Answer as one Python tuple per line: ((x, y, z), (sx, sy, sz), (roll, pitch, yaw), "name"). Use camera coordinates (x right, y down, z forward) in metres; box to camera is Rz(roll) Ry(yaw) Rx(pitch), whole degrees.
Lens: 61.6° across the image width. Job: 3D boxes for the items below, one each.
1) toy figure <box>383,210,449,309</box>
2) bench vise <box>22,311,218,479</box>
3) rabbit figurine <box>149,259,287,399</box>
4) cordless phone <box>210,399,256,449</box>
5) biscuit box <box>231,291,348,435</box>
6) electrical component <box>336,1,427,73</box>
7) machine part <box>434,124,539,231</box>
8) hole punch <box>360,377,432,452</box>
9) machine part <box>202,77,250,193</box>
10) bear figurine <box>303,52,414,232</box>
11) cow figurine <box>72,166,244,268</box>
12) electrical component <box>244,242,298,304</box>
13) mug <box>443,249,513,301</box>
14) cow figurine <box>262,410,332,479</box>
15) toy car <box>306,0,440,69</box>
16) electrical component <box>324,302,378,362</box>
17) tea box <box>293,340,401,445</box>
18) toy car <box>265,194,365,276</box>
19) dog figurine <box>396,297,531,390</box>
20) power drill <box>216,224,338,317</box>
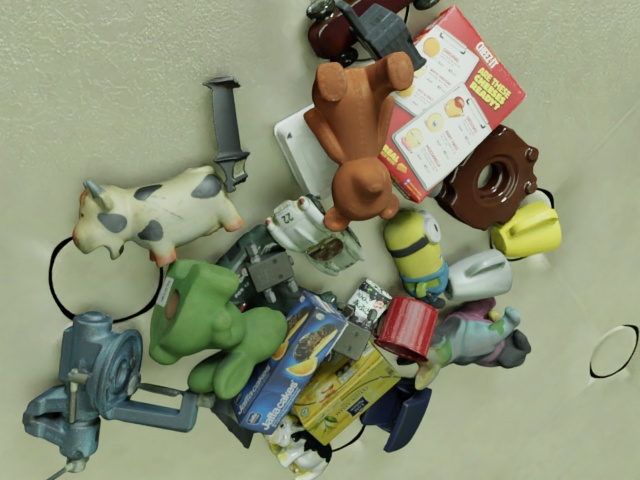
((0.158, 0.034, 0.868), (0.089, 0.082, 0.179), (-26, 123, -15), "toy figure")
((-0.262, 0.215, 0.713), (0.241, 0.129, 0.223), (9, 84, 3), "bench vise")
((-0.114, 0.116, 0.673), (0.170, 0.121, 0.159), (24, 71, -33), "rabbit figurine")
((-0.092, 0.218, 0.853), (0.184, 0.089, 0.146), (-40, 121, -16), "cordless phone")
((-0.046, 0.175, 0.762), (0.059, 0.063, 0.202), (30, 95, -28), "biscuit box")
((0.071, -0.252, 0.652), (0.048, 0.075, 0.119), (-41, 127, 7), "electrical component")
((0.270, -0.101, 0.871), (0.179, 0.056, 0.179), (-9, 115, -19), "machine part")
((0.153, 0.320, 0.990), (0.116, 0.092, 0.142), (10, 105, -31), "hole punch")
((-0.116, -0.135, 0.683), (0.039, 0.084, 0.138), (-2, 107, 12), "machine part")
((0.049, -0.109, 0.650), (0.120, 0.132, 0.195), (-10, 96, -13), "bear figurine")
((-0.209, -0.035, 0.669), (0.195, 0.086, 0.127), (-26, 105, -20), "cow figurine")
((-0.066, 0.039, 0.730), (0.063, 0.021, 0.093), (-26, 113, -13), "electrical component")
((0.265, 0.063, 0.916), (0.107, 0.081, 0.109), (-16, 161, -12), "mug")
((-0.037, 0.346, 0.928), (0.098, 0.068, 0.167), (-36, 125, -12), "cow figurine")
((0.071, -0.306, 0.693), (0.202, 0.053, 0.089), (-37, 127, 0), "toy car")
((0.037, 0.143, 0.835), (0.078, 0.045, 0.102), (19, 92, -2), "electrical component")
((0.037, 0.242, 0.897), (0.169, 0.098, 0.068), (-41, 121, 0), "tea box")
((-0.002, -0.002, 0.759), (0.073, 0.056, 0.201), (-31, 148, 15), "toy car")
((0.253, 0.198, 0.970), (0.219, 0.109, 0.191), (-32, 124, -2), "dog figurine")
((-0.091, 0.104, 0.798), (0.207, 0.086, 0.232), (31, 95, -24), "power drill")
